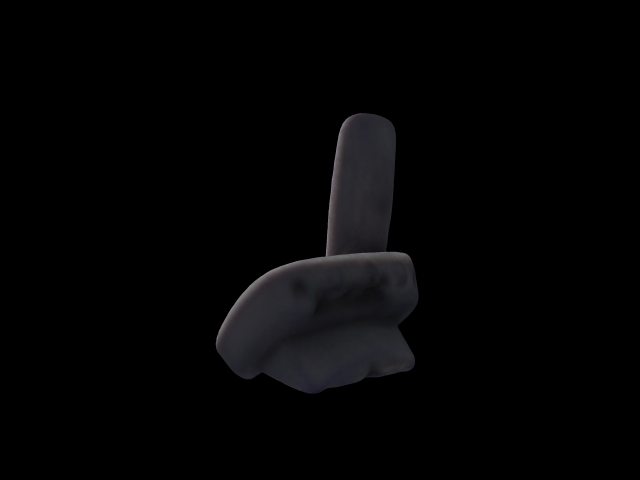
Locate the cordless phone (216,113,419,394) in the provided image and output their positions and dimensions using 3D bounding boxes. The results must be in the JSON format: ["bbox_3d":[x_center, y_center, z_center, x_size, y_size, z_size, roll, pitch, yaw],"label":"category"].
[{"bbox_3d":[0.004,0.001,0.400,0.093,0.185,0.148,2,3,41],"label":"cordless phone"}]
